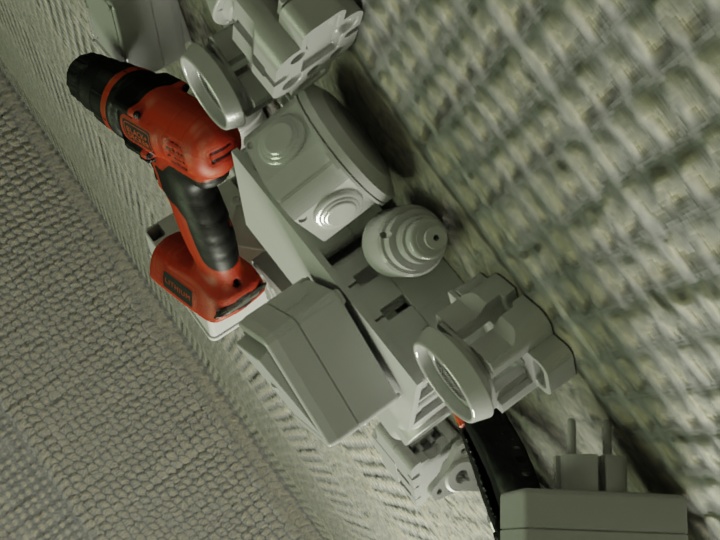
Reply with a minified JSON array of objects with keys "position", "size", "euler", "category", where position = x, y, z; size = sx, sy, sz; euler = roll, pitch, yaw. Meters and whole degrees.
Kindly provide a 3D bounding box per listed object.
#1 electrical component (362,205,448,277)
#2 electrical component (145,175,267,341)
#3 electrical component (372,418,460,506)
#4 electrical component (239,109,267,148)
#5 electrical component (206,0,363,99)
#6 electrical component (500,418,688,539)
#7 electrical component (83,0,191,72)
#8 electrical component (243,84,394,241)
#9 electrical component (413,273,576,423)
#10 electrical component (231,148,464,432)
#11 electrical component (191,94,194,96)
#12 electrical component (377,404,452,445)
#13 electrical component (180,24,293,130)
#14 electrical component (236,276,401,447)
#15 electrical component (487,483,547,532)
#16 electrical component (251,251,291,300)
[{"position":[0.029,-0.016,0.593],"size":[0.040,0.040,0.078],"euler":[58,166,-8],"category":"electrical component"},{"position":[-0.117,-0.012,0.956],"size":[0.108,0.109,0.056],"euler":[52,163,17],"category":"electrical component"},{"position":[0.047,0.145,0.887],"size":[0.055,0.050,0.089],"euler":[48,165,28],"category":"electrical component"},{"position":[-0.083,-0.103,0.779],"size":[0.040,0.040,0.046],"euler":[39,164,49],"category":"electrical component"},{"position":[-0.039,-0.127,0.529],"size":[0.057,0.058,0.078],"euler":[52,166,5],"category":"electrical component"},{"position":[0.117,0.113,0.544],"size":[0.047,0.083,0.075],"euler":[114,159,-74],"category":"electrical component"},{"position":[-0.171,-0.202,0.813],"size":[0.061,0.061,0.096],"euler":[48,158,27],"category":"electrical component"},{"position":[-0.022,-0.060,0.595],"size":[0.080,0.051,0.080],"euler":[49,-167,-16],"category":"electrical component"},{"position":[0.066,0.044,0.570],"size":[0.078,0.057,0.058],"euler":[44,162,41],"category":"electrical component"},{"position":[0.000,0.000,0.686],"size":[0.186,0.060,0.105],"euler":[51,165,18],"category":"electrical component"},{"position":[-0.136,-0.124,0.910],"size":[0.046,0.040,0.040],"euler":[64,165,-8],"category":"electrical component"},{"position":[0.038,0.085,0.771],"size":[0.059,0.054,0.095],"euler":[53,166,11],"category":"electrical component"},{"position":[-0.072,-0.122,0.654],"size":[0.078,0.057,0.058],"euler":[57,166,-6],"category":"electrical component"},{"position":[-0.025,0.062,0.652],"size":[0.096,0.061,0.062],"euler":[60,166,-18],"category":"electrical component"},{"position":[0.109,0.168,0.744],"size":[0.048,0.048,0.062],"euler":[54,173,7],"category":"electrical component"},{"position":[-0.027,0.026,0.847],"size":[0.113,0.057,0.078],"euler":[44,162,40],"category":"electrical component"}]
